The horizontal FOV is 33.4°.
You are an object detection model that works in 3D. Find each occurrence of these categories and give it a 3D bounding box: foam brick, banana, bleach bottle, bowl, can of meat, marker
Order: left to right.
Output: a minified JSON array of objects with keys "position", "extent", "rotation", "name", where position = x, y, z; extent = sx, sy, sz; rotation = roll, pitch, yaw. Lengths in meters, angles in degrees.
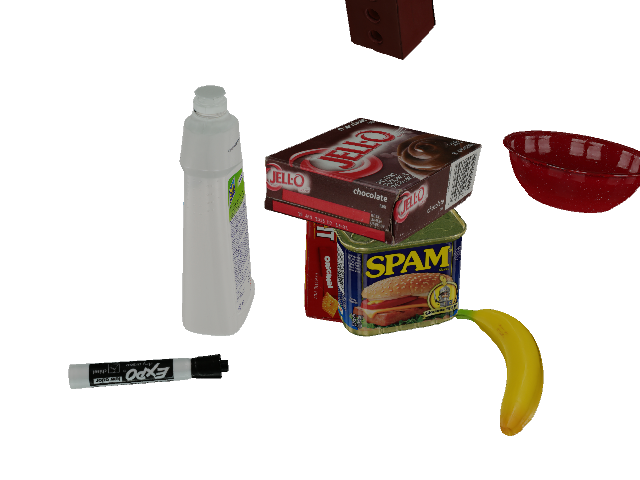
[{"position":[-0.132,0.100,0.821],"extent":[0.121,0.020,0.020],"rotation":[-4,0,-4],"name":"marker"},{"position":[-0.102,-0.033,1.040],"extent":[0.068,0.251,0.102],"rotation":[5,32,5],"name":"bleach bottle"},{"position":[0.054,-0.192,0.841],"extent":[0.053,0.051,0.078],"rotation":[24,-30,27],"name":"foam brick"},{"position":[0.063,0.024,0.853],"extent":[0.102,0.084,0.057],"rotation":[-8,30,-12],"name":"can of meat"},{"position":[0.198,0.129,1.119],"extent":[0.069,0.037,0.198],"rotation":[-23,32,6],"name":"banana"},{"position":[0.271,-0.070,1.139],"extent":[0.162,0.055,0.162],"rotation":[6,21,-2],"name":"bowl"}]

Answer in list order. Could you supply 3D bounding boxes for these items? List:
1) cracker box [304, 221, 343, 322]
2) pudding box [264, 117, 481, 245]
[{"position":[0.037,-0.025,1.203],"extent":[0.072,0.164,0.213],"rotation":[6,22,12],"name":"cracker box"},{"position":[0.033,-0.039,0.647],"extent":[0.090,0.039,0.113],"rotation":[17,24,28],"name":"pudding box"}]
